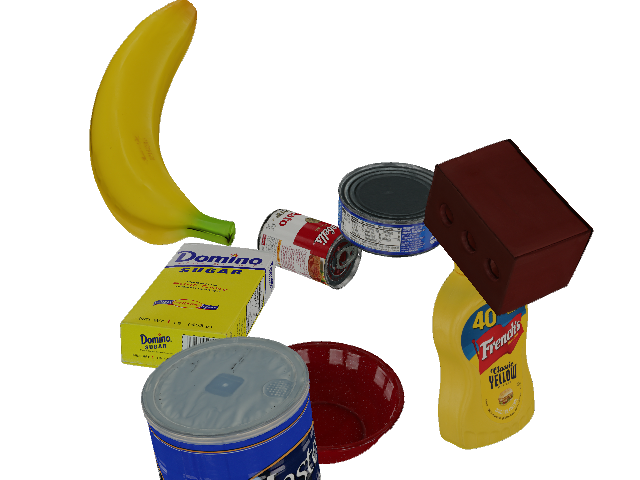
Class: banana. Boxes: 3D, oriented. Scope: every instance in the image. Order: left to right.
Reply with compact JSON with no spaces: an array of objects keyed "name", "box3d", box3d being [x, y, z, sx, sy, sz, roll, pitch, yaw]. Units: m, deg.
[{"name":"banana","box3d":[-0.093,-0.064,0.590,0.069,0.198,0.037,-4,-40,-11]}]

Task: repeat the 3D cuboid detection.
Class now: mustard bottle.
[{"name":"mustard bottle","box3d":[0.144,0.083,0.950,0.096,0.191,0.058,-18,21,-30]}]

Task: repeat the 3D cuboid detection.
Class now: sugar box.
[{"name":"sugar box","box3d":[-0.103,0.055,0.942,0.093,0.048,0.176,6,25,8]}]

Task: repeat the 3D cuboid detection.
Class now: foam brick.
[{"name":"foam brick","box3d":[0.102,-0.008,0.595,0.051,0.078,0.053,-21,-35,-22]}]

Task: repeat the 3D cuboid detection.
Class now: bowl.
[{"name":"bowl","box3d":[0.002,0.171,1.067,0.162,0.055,0.162,0,33,0]}]

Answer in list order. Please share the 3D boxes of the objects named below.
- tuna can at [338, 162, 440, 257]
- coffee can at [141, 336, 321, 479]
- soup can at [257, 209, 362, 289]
[{"name":"tuna can","box3d":[0.056,-0.024,0.806,0.086,0.034,0.086,1,34,-1]},{"name":"coffee can","box3d":[-0.051,0.147,0.678,0.103,0.140,0.103,-5,28,3]},{"name":"soup can","box3d":[-0.013,0.008,1.220,0.102,0.068,0.068,20,11,33]}]
